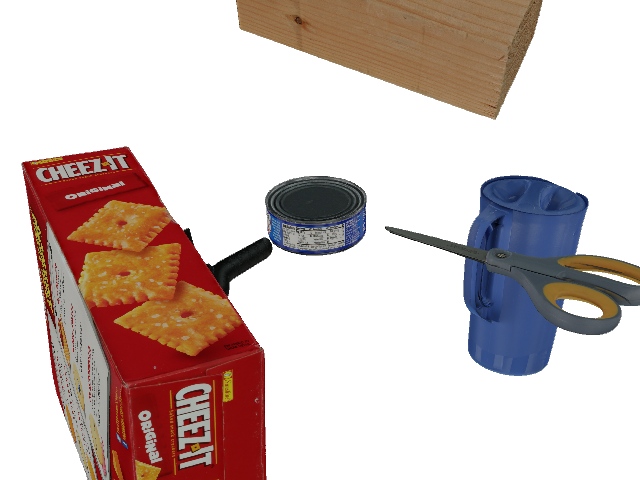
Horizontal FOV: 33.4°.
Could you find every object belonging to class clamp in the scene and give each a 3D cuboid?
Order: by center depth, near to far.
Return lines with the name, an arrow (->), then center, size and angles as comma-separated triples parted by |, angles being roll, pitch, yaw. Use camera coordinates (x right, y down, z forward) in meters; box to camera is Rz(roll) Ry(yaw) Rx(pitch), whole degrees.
clamp -> -0.127, 0.043, 1.248 | 0.120, 0.039, 0.171 | -3, 39, 14

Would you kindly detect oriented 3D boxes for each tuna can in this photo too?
tuna can -> -0.003, -0.021, 0.904 | 0.086, 0.034, 0.086 | -2, 29, 1

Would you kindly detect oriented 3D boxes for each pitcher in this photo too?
pitcher -> 0.248, 0.049, 1.363 | 0.149, 0.243, 0.145 | 5, 24, 1

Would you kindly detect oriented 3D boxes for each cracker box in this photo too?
cracker box -> -0.095, 0.069, 0.567 | 0.072, 0.164, 0.214 | -12, 34, -21

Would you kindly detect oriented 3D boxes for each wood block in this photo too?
wood block -> 0.049, -0.177, 0.769 | 0.206, 0.090, 0.091 | 22, -25, 12

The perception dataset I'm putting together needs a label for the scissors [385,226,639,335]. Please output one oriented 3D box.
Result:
scissors -> 0.130, 0.025, 0.746 | 0.202, 0.016, 0.096 | 8, 30, 18
